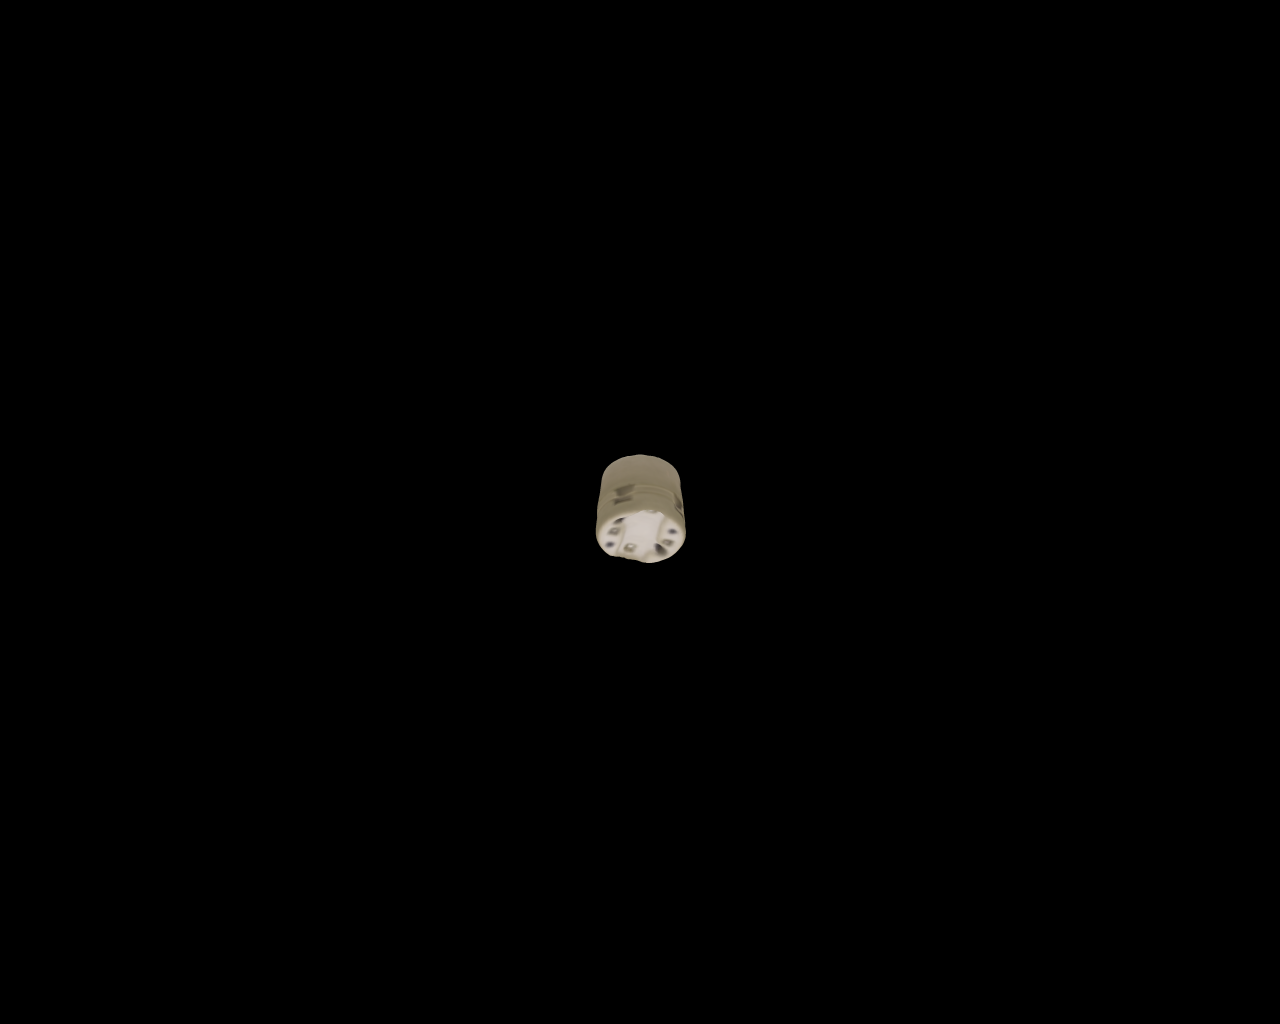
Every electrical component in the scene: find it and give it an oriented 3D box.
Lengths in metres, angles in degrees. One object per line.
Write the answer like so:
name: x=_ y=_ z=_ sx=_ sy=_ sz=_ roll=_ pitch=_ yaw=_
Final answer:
electrical component: x=0.001 y=-0.003 z=0.650 sx=0.055 sy=0.047 sz=0.055 roll=0 pitch=-37 yaw=0
